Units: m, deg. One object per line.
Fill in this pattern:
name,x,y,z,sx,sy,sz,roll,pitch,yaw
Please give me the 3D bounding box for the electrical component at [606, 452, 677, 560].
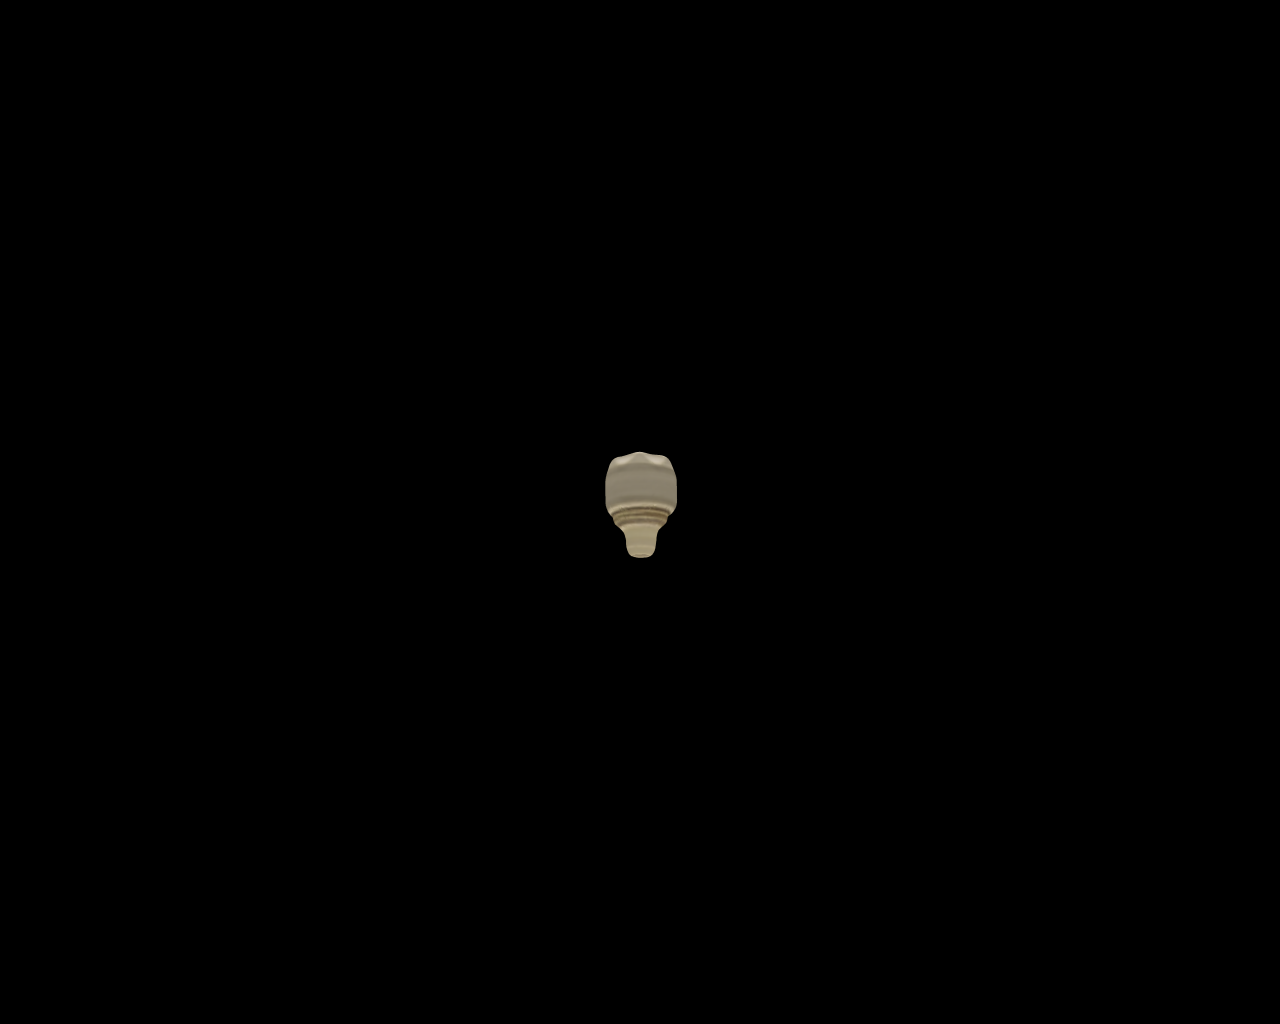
electrical component,0.001,-0.003,0.650,0.043,0.062,0.043,0,-15,0
